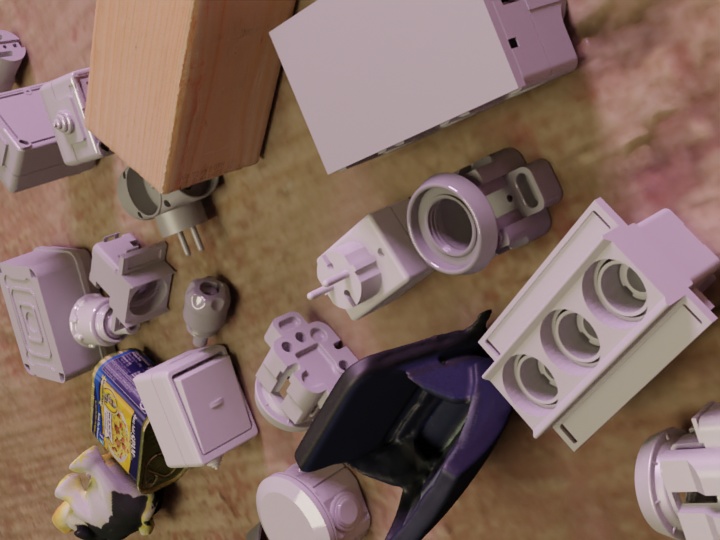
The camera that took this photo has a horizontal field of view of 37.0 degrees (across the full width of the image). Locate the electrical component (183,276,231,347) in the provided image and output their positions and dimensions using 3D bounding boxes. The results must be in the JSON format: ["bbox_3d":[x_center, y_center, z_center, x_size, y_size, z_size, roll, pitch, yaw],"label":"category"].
[{"bbox_3d":[-0.121,0.036,0.836,0.035,0.035,0.061,41,137,25],"label":"electrical component"}]

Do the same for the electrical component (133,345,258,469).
[{"bbox_3d":[-0.127,0.115,0.860,0.061,0.062,0.096,-14,99,49],"label":"electrical component"}]

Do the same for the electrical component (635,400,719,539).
[{"bbox_3d":[0.177,0.107,0.544,0.057,0.058,0.078,-14,99,45],"label":"electrical component"}]

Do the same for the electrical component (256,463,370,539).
[{"bbox_3d":[-0.036,0.182,0.807,0.080,0.051,0.080,23,124,38],"label":"electrical component"}]

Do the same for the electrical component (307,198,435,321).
[{"bbox_3d":[0.000,0.000,0.659,0.047,0.077,0.066,59,139,7],"label":"electrical component"}]

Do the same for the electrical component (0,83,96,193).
[{"bbox_3d":[-0.265,-0.105,0.867,0.061,0.096,0.061,49,137,17],"label":"electrical component"}]

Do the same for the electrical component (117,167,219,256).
[{"bbox_3d":[-0.138,-0.049,0.803,0.077,0.044,0.079,-15,98,49],"label":"electrical component"}]

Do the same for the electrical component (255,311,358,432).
[{"bbox_3d":[-0.040,0.077,0.756,0.078,0.058,0.057,48,134,18],"label":"electrical component"}]

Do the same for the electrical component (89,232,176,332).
[{"bbox_3d":[-0.190,0.006,0.887,0.064,0.042,0.081,41,133,27],"label":"electrical component"}]

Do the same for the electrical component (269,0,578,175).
[{"bbox_3d":[0.032,-0.120,0.577,0.150,0.062,0.089,-18,96,49],"label":"electrical component"}]

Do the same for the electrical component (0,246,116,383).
[{"bbox_3d":[-0.276,0.038,0.980,0.078,0.057,0.113,5,113,45],"label":"electrical component"}]

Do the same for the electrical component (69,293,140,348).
[{"bbox_3d":[-0.218,0.045,0.935,0.062,0.048,0.048,2,111,38],"label":"electrical component"}]

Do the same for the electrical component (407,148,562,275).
[{"bbox_3d":[0.063,-0.031,0.594,0.078,0.057,0.058,-24,91,49],"label":"electrical component"}]

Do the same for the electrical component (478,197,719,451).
[{"bbox_3d":[0.124,0.027,0.554,0.078,0.063,0.121,49,137,17],"label":"electrical component"}]

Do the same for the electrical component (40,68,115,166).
[{"bbox_3d":[-0.185,-0.115,0.779,0.061,0.096,0.061,-6,105,47],"label":"electrical component"}]

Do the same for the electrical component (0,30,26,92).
[{"bbox_3d":[-0.312,-0.178,0.925,0.040,0.040,0.046,55,132,10],"label":"electrical component"}]
